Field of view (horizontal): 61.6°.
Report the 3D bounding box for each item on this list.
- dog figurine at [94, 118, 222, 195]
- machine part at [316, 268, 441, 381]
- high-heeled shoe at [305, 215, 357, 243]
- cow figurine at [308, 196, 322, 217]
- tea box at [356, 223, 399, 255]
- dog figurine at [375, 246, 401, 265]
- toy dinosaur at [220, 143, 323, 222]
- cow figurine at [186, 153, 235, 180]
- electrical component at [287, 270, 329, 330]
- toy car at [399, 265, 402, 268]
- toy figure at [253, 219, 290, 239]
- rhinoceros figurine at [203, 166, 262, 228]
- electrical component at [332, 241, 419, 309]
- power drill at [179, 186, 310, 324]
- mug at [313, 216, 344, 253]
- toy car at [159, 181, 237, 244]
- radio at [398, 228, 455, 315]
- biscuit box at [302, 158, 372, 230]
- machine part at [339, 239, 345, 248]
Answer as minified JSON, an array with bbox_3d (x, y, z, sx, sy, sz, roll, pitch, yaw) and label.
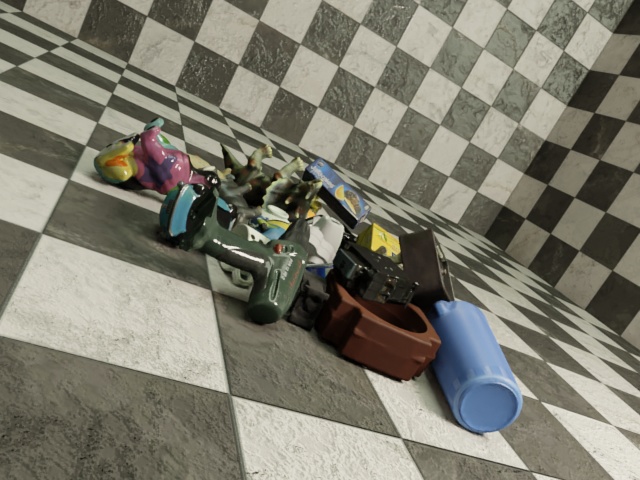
[{"bbox_3d":[-0.307,-0.114,1.059,0.219,0.191,0.109,60,-2,-23],"label":"dog figurine"},{"bbox_3d":[0.092,0.143,0.933,0.201,0.087,0.201,24,14,-14],"label":"machine part"},{"bbox_3d":[0.038,0.016,1.343,0.248,0.086,0.145,-4,53,-49],"label":"high-heeled shoe"},{"bbox_3d":[-0.044,-0.078,1.476,0.068,0.098,0.167,31,32,-12],"label":"cow figurine"},{"bbox_3d":[0.172,0.047,1.342,0.169,0.068,0.098,34,39,-22],"label":"tea box"},{"bbox_3d":[0.078,0.082,1.137,0.190,0.121,0.172,-8,-7,-34],"label":"dog figurine"},{"bbox_3d":[-0.155,-0.143,1.391,0.405,0.131,0.192,19,47,28],"label":"toy dinosaur"},{"bbox_3d":[-0.286,-0.157,1.266,0.194,0.085,0.127,18,12,-45],"label":"cow figurine"},{"bbox_3d":[-0.025,0.092,0.915,0.048,0.074,0.119,25,11,-12],"label":"electrical component"},{"bbox_3d":[0.221,0.120,1.277,0.202,0.073,0.056,29,41,1],"label":"toy car"},{"bbox_3d":[-0.101,-0.002,1.086,0.089,0.082,0.180,32,17,10],"label":"toy figure"},{"bbox_3d":[-0.205,-0.087,1.170,0.112,0.073,0.190,-6,47,-36],"label":"rhinoceros figurine"},{"bbox_3d":[0.087,0.058,0.931,0.134,0.058,0.115,19,15,-36],"label":"electrical component"},{"bbox_3d":[-0.110,0.007,0.851,0.207,0.086,0.232,39,39,-28],"label":"power drill"},{"bbox_3d":[-0.003,-0.004,1.224,0.109,0.107,0.081,23,13,-32],"label":"mug"},{"bbox_3d":[-0.227,-0.044,0.952,0.103,0.109,0.161,16,-3,29],"label":"toy car"},{"bbox_3d":[0.220,0.072,1.081,0.229,0.073,0.131,47,35,-62],"label":"radio"},{"bbox_3d":[0.042,-0.124,1.421,0.203,0.059,0.062,45,-24,10],"label":"biscuit box"},{"bbox_3d":[0.075,0.036,1.274,0.139,0.084,0.039,45,42,9],"label":"machine part"}]
